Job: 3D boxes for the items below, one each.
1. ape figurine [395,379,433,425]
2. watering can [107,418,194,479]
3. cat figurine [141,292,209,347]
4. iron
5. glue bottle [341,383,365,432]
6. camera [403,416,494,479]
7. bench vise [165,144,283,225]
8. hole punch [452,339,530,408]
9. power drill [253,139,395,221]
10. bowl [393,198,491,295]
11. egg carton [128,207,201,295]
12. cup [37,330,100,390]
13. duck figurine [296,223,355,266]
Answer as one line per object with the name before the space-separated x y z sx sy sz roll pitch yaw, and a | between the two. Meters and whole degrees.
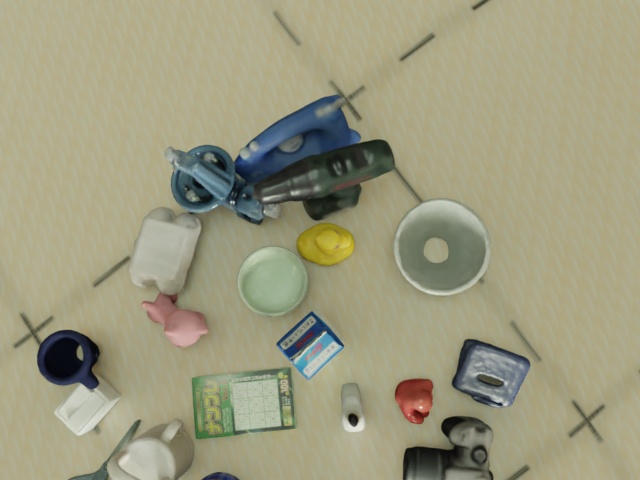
ape figurine | 0.165 0.269 0.962 0.076 0.092 0.078 38 85 6
watering can | -0.275 0.369 0.911 0.101 0.194 0.173 10 83 3
cat figurine | -0.248 0.139 0.979 0.127 0.118 0.067 32 85 6
iron | -0.060 -0.173 1.002 0.258 0.141 0.118 -27 82 -2
glue bottle | 0.052 0.278 0.923 0.037 0.173 0.078 -7 82 1
camera | 0.210 0.367 0.943 0.136 0.101 0.143 6 83 3
bench vise | -0.164 -0.104 0.957 0.207 0.220 0.121 5 83 3
hole punch | 0.287 0.227 0.965 0.108 0.091 0.101 18 83 4
power drill | 0.010 -0.093 0.956 0.229 0.208 0.075 -22 82 -1
bowl | 0.208 0.015 1.003 0.167 0.075 0.167 0 82 2
egg carton | -0.276 0.018 1.020 0.107 0.069 0.150 14 83 4
cup | -0.411 0.208 0.986 0.117 0.095 0.092 41 86 6
duck figurine | 0.009 0.004 1.005 0.104 0.086 0.077 -2 82 2
